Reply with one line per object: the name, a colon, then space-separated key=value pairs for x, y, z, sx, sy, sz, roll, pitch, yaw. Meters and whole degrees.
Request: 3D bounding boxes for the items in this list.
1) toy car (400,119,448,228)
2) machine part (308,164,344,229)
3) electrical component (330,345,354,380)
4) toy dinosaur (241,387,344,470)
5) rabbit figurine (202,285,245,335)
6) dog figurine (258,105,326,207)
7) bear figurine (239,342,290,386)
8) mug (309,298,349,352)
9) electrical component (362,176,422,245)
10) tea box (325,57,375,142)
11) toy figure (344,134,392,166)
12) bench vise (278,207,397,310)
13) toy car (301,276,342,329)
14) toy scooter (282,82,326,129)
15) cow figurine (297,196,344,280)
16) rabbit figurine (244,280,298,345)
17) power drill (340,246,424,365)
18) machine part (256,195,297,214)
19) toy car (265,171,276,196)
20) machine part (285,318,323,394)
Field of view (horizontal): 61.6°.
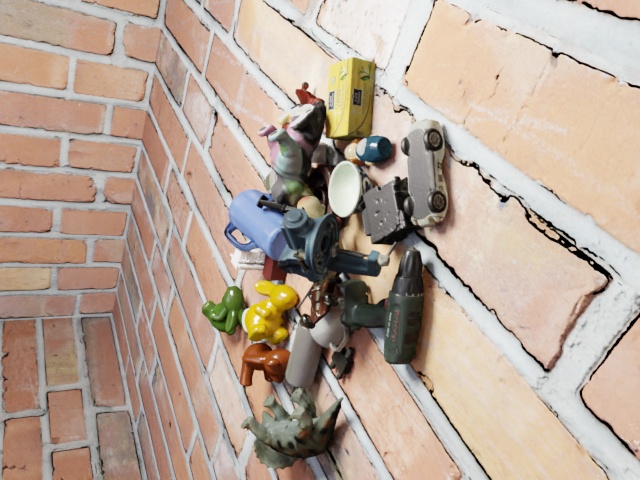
toy car: x=0.197 y=-0.123 z=1.001 sx=0.074 sy=0.056 sz=0.201 roll=-9 pitch=83 yaw=53
machine part: x=0.009 y=-0.097 z=1.308 sx=0.179 sy=0.056 sz=0.179 roll=-1 pitch=88 yaw=59
electrical component: x=0.051 y=0.277 z=1.254 sx=0.063 sy=0.021 sz=0.094 roll=53 pitch=132 yaw=47
toy dinosaur: x=-0.051 y=0.475 z=1.323 sx=0.405 sy=0.131 sz=0.192 roll=-19 pitch=113 yaw=45
rabbit figurine: x=-0.295 y=0.225 z=1.730 sx=0.159 sy=0.121 sz=0.170 roll=62 pitch=142 yaw=29
dog figurine: x=-0.046 y=-0.182 z=1.256 sx=0.109 sy=0.191 sz=0.219 roll=31 pitch=150 yaw=53
bear figurine: x=-0.132 y=0.349 z=1.467 sx=0.196 sy=0.120 sz=0.131 roll=7 pitch=98 yaw=53
mug: x=0.037 y=0.192 z=1.223 sx=0.107 sy=0.081 sz=0.110 roll=-56 pitch=31 yaw=27
electrical component: x=0.139 y=-0.053 z=1.090 sx=0.134 sy=0.058 sz=0.115 roll=-33 pitch=59 yaw=53
tea box: x=0.067 y=-0.312 z=1.209 sx=0.098 sy=0.068 sz=0.169 roll=5 pitch=94 yaw=58
toy figure: x=0.096 y=-0.194 z=1.170 sx=0.064 sy=0.057 sz=0.155 roll=-53 pitch=24 yaw=-18
bench vise: x=0.024 y=0.035 z=1.061 sx=0.241 sy=0.129 sz=0.223 roll=11 pitch=134 yaw=24
toy car: x=0.002 y=0.130 z=1.212 sx=0.089 sy=0.053 sz=0.202 roll=-43 pitch=7 yaw=16
toy scooter: x=-0.047 y=-0.326 z=1.392 sx=0.184 sy=0.075 sz=0.135 roll=-41 pitch=55 yaw=47
cow figurine: x=-0.002 y=-0.004 z=1.189 sx=0.086 sy=0.127 sz=0.194 roll=-10 pitch=106 yaw=35
rabbit figurine: x=-0.123 y=0.185 z=1.488 sx=0.173 sy=0.122 sz=0.162 roll=-49 pitch=37 yaw=28
power drill: x=0.130 y=0.124 z=1.089 sx=0.207 sy=0.086 sz=0.231 roll=2 pitch=93 yaw=51
machine part: x=-0.103 y=-0.087 z=1.417 sx=0.139 sy=0.084 sz=0.039 roll=16 pitch=92 yaw=29
toy car: x=-0.094 y=-0.154 z=1.435 sx=0.162 sy=0.103 sz=0.109 roll=-8 pitch=81 yaw=56
machine part: x=-0.034 y=0.279 z=1.342 sx=0.079 sy=0.079 sz=0.243 roll=40 pitch=122 yaw=52
